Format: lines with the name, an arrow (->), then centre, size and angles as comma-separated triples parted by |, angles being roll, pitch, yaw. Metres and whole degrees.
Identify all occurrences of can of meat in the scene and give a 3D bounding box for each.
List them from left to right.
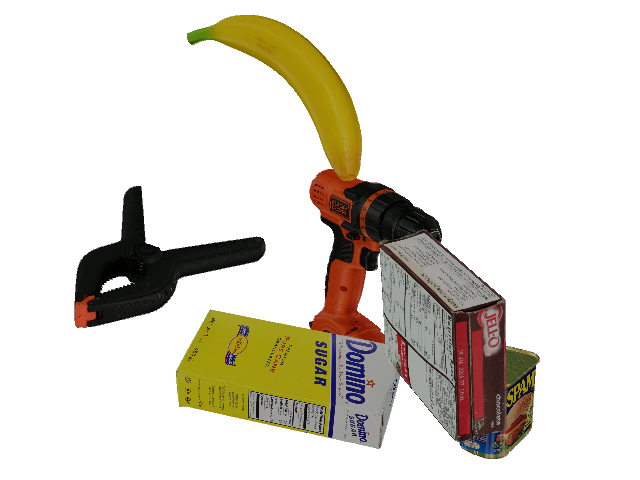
can of meat -> 0.184, 0.167, 1.106 | 0.058, 0.084, 0.101 | 11, 20, 33

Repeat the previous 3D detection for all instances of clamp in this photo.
clamp -> -0.175, 0.016, 1.033 | 0.165, 0.036, 0.209 | 26, 38, 23

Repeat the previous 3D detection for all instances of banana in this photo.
banana -> -0.022, -0.132, 0.890 | 0.198, 0.069, 0.037 | 43, 2, 19

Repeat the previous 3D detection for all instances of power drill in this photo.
power drill -> 0.050, 0.034, 1.077 | 0.057, 0.188, 0.185 | -8, 23, -32

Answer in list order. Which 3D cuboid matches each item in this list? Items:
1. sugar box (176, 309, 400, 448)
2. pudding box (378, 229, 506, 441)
sugar box -> -0.025, 0.114, 0.905 | 0.176, 0.048, 0.093 | 8, 34, 11
pudding box -> 0.074, 0.056, 0.660 | 0.039, 0.090, 0.114 | -12, 26, -18
